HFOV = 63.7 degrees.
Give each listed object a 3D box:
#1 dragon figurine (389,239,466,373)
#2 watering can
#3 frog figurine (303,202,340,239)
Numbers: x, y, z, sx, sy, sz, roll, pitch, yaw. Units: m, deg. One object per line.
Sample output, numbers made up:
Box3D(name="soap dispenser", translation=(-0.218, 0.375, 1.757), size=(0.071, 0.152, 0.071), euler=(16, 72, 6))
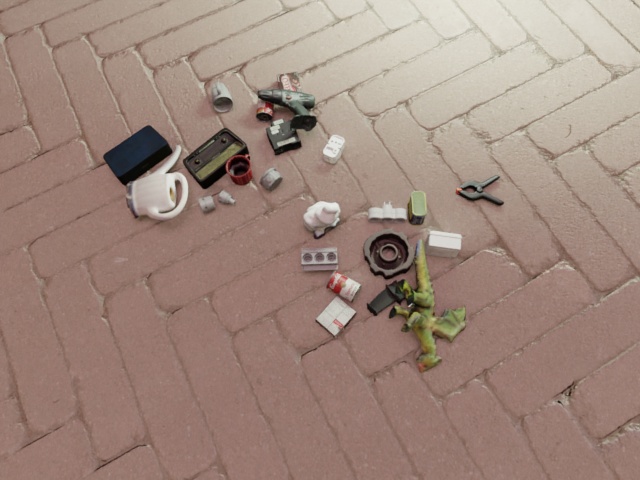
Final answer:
Box3D(name="dragon figurine", translation=(0.370, 0.223, 1.681), size=(0.242, 0.121, 0.416), euler=(24, 73, -15))
Box3D(name="watering can", translation=(-0.599, -0.203, 1.901), size=(0.224, 0.101, 0.356), euler=(-12, 54, -2))
Box3D(name="frog figurine", translation=(0.005, -0.090, 1.794), size=(0.138, 0.156, 0.125), euler=(-19, 67, -6))
